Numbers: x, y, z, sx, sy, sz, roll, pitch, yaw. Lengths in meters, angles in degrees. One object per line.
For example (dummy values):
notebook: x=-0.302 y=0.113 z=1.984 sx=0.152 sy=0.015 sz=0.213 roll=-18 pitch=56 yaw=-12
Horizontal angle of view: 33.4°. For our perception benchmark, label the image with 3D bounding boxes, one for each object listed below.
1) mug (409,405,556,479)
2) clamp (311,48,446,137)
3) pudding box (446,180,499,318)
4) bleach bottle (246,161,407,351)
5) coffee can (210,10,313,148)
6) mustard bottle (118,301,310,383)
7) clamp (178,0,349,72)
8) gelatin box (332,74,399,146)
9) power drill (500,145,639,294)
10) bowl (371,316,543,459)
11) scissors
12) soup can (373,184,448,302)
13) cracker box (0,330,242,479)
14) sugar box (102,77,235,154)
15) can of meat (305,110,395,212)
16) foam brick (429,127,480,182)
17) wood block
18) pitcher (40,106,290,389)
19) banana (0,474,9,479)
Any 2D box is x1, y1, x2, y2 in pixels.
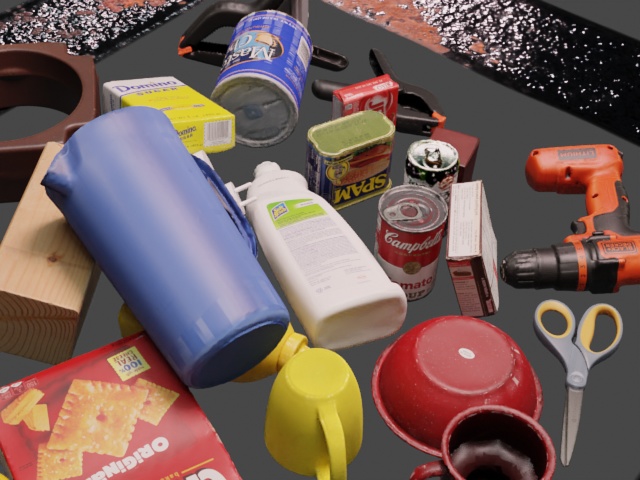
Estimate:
mug: x=0.131 y=0.200 z=0.886 sx=0.117 sy=0.081 sz=0.093 roll=-7 pitch=45 yaw=-11
clamp: x=0.089 y=-0.180 z=1.307 sx=0.172 sy=0.039 sz=0.120 roll=29 pitch=55 yaw=21
pudding box: x=0.153 y=0.009 z=1.073 sx=0.039 sy=0.090 sz=0.113 roll=-9 pitch=42 yaw=15
bleach bottle: x=-0.007 y=0.001 z=1.099 sx=0.102 sy=0.068 sz=0.251 roll=-14 pitch=44 yaw=-16
coffee can: x=-0.067 y=-0.192 z=1.263 sx=0.103 sy=0.103 sz=0.140 roll=7 pitch=44 yaw=4
mustard bottle: x=-0.087 y=0.084 z=1.011 sx=0.192 sy=0.058 sz=0.096 roll=20 pitch=49 yaw=17
clamp: x=-0.073 y=-0.255 z=1.332 sx=0.210 sy=0.164 sz=0.036 roll=-15 pitch=39 yaw=17
gelatin box: x=0.051 y=-0.139 z=1.225 sx=0.073 sy=0.089 sz=0.030 roll=-19 pitch=47 yaw=-21
power drill: x=0.273 y=-0.021 z=1.141 sx=0.184 sy=0.057 sz=0.187 roll=-2 pitch=46 yaw=-2
bowl: x=0.130 y=0.123 z=0.986 sx=0.162 sy=0.055 sz=0.162 roll=2 pitch=44 yaw=-2
scissors: x=0.228 y=0.124 z=1.017 sx=0.096 sy=0.016 sz=0.201 roll=23 pitch=48 yaw=21
soup can: x=0.088 y=0.004 z=1.070 sx=0.068 sy=0.102 sz=0.068 roll=2 pitch=44 yaw=-2
cracker box: x=-0.169 y=0.190 z=0.888 sx=0.164 sy=0.072 sz=0.214 roll=-21 pitch=50 yaw=-22
sugar box: x=-0.174 y=-0.142 z=1.204 sx=0.093 sy=0.048 sz=0.176 roll=-10 pitch=29 yaw=-29
can of meat: x=0.032 y=-0.088 z=1.176 sx=0.102 sy=0.084 sz=0.057 roll=-21 pitch=50 yaw=-23
foam brick: x=0.138 y=-0.075 z=1.172 sx=0.051 sy=0.078 sz=0.053 roll=20 pitch=47 yaw=15
wood block: x=-0.258 y=0.010 z=1.045 sx=0.090 sy=0.090 sz=0.206 roll=16 pitch=44 yaw=-7
pitcher: x=-0.125 y=0.007 z=0.954 sx=0.149 sy=0.145 sz=0.243 roll=-33 pitch=68 yaw=-10
banana: x=-0.270 y=0.210 z=0.834 sx=0.198 sy=0.037 sz=0.069 roll=18 pitch=86 yaw=40
